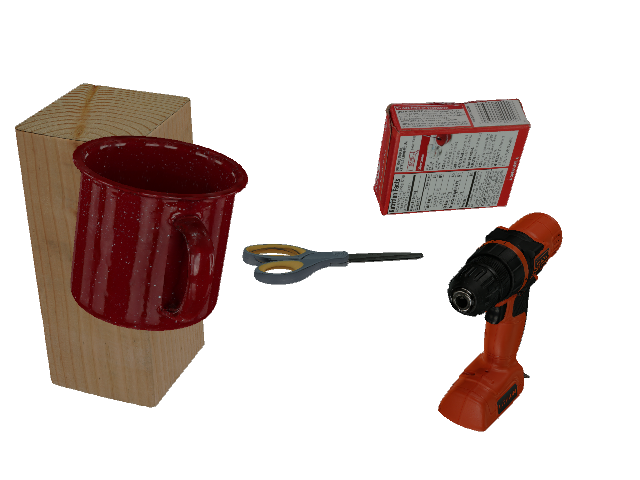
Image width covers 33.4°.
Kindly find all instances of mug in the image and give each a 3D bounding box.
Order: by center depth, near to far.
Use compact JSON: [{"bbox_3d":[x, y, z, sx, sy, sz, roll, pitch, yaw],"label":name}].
[{"bbox_3d":[-0.085,0.001,0.570,0.093,0.081,0.117,-3,26,-32],"label":"mug"}]

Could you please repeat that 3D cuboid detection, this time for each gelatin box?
[{"bbox_3d":[0.083,-0.054,0.687,0.089,0.030,0.073,-4,-42,-9],"label":"gelatin box"}]

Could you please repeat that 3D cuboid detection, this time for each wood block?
[{"bbox_3d":[-0.145,0.004,0.765,0.090,0.206,0.090,10,31,18],"label":"wood block"}]

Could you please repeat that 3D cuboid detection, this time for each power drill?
[{"bbox_3d":[0.159,0.080,0.985,0.057,0.188,0.184,24,32,27],"label":"power drill"}]

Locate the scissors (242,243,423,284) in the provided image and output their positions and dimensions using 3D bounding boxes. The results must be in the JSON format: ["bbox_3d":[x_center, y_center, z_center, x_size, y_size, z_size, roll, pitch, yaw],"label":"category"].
[{"bbox_3d":[0.012,0.027,1.172,0.202,0.016,0.096,4,23,5],"label":"scissors"}]
